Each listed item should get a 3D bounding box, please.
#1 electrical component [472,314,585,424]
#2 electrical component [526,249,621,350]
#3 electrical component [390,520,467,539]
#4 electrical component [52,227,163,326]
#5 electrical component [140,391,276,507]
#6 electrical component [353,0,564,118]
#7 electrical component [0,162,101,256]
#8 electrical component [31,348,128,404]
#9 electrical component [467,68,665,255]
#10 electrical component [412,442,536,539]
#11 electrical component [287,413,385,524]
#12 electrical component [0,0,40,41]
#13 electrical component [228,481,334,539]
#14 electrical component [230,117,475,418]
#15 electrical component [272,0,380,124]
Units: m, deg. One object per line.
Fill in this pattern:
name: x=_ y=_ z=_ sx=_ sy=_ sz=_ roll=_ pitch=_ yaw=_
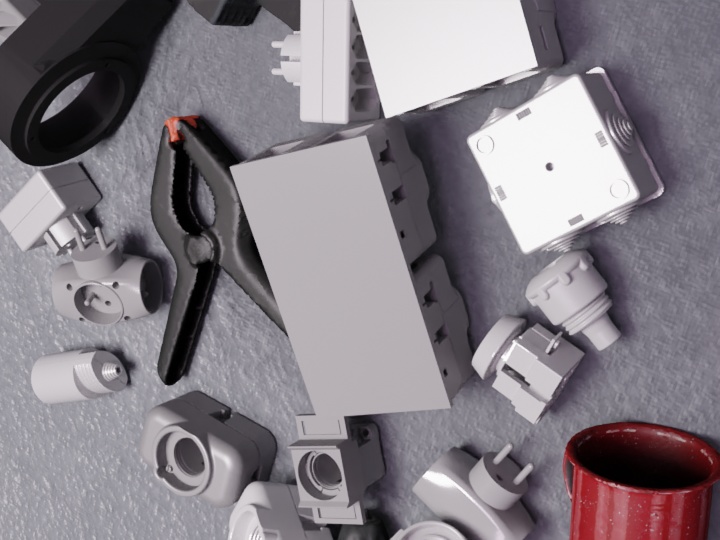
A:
electrical component: x=0.107 y=0.061 z=0.701 sx=0.055 sy=0.048 sz=0.066 roll=36 pitch=128 yaw=17
electrical component: x=0.139 y=0.021 z=0.678 sx=0.048 sy=0.048 sz=0.062 roll=-40 pitch=86 yaw=30
electrical component: x=0.048 y=0.203 z=0.722 sx=0.078 sy=0.058 sz=0.057 roll=38 pitch=154 yaw=27
electrical component: x=-0.205 y=0.000 z=0.853 sx=0.077 sy=0.044 sz=0.079 roll=-2 pitch=124 yaw=14
electrical component: x=-0.123 y=0.141 z=0.844 sx=0.095 sy=0.059 sz=0.053 roll=25 pitch=111 yaw=24
electrical component: x=0.049 y=-0.202 z=0.675 sx=0.105 sy=0.060 sz=0.186 roll=-15 pitch=92 yaw=31
electrical component: x=-0.245 y=-0.037 z=0.887 sx=0.066 sy=0.047 sz=0.076 roll=-38 pitch=85 yaw=30
electrical component: x=-0.233 y=0.088 z=0.906 sx=0.081 sy=0.043 sz=0.043 roll=-10 pitch=95 yaw=31
electrical component: x=0.125 y=-0.066 z=0.665 sx=0.100 sy=0.048 sz=0.099 roll=-29 pitch=85 yaw=31
electrical component: x=0.088 y=0.151 z=0.732 sx=0.077 sy=0.044 sz=0.079 roll=44 pitch=118 yaw=16
electrical component: x=-0.014 y=0.139 z=0.778 sx=0.042 sy=0.064 sz=0.081 roll=-6 pitch=97 yaw=32
electrical component: x=-0.264 y=-0.223 z=0.850 sx=0.047 sy=0.083 sz=0.075 roll=5 pitch=64 yaw=30
electrical component: x=-0.060 y=0.204 z=0.794 sx=0.053 sy=0.059 sz=0.095 roll=-61 pitch=33 yaw=25
electrical component: x=0.000 y=0.000 z=0.725 sx=0.105 sy=0.060 sz=0.186 roll=-9 pitch=107 yaw=31
electrical component: x=-0.029 y=-0.145 z=0.739 sx=0.076 sy=0.047 sz=0.083 roll=8 pitch=104 yaw=29
